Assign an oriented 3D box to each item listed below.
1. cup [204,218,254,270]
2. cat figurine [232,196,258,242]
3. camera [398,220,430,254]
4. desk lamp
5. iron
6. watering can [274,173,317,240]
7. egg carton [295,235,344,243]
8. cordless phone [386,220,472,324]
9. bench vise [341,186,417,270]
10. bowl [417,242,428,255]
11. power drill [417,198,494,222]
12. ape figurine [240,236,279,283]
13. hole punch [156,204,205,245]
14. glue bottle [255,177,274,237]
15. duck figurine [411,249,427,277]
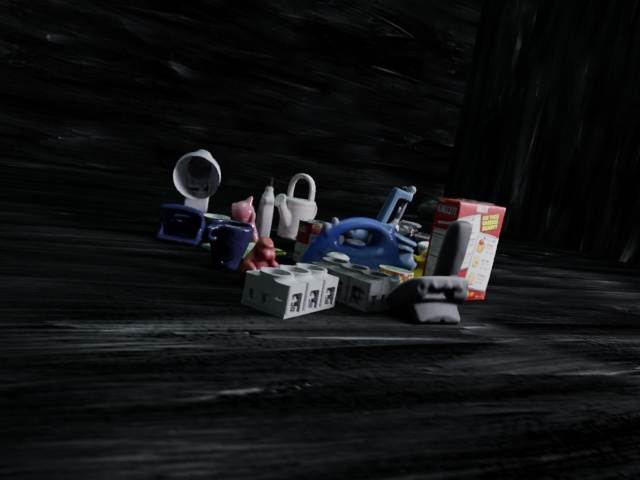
[{"bbox_3d":[-0.188,0.012,1.126,0.091,0.095,0.118,15,9,29],"label":"cup"},{"bbox_3d":[-0.196,-0.057,1.510,0.067,0.118,0.127,6,9,-25],"label":"cat figurine"},{"bbox_3d":[0.290,-0.003,1.790,0.136,0.101,0.144,14,9,26],"label":"camera"},{"bbox_3d":[-0.335,-0.138,1.554,0.118,0.213,0.203,9,8,-10],"label":"desk lamp"},{"bbox_3d":[0.072,0.010,1.292,0.259,0.141,0.118,5,9,-30],"label":"iron"},{"bbox_3d":[-0.066,-0.100,1.692,0.100,0.194,0.173,12,8,14],"label":"watering can"},{"bbox_3d":[0.014,0.005,1.507,0.151,0.069,0.107,4,10,-35],"label":"egg carton"},{"bbox_3d":[0.203,0.051,1.022,0.148,0.185,0.093,4,11,-38],"label":"cordless phone"},{"bbox_3d":[0.157,-0.034,1.420,0.208,0.220,0.121,6,9,-24],"label":"bench vise"},{"bbox_3d":[0.336,0.058,1.525,0.167,0.075,0.167,10,8,-1],"label":"bowl"},{"bbox_3d":[0.385,-0.023,1.667,0.228,0.208,0.076,15,10,30],"label":"power drill"},{"bbox_3d":[-0.108,0.039,1.046,0.078,0.092,0.076,5,10,-31],"label":"ape figurine"},{"bbox_3d":[-0.324,-0.041,1.334,0.109,0.091,0.101,9,8,-6],"label":"hole punch"},{"bbox_3d":[-0.150,-0.091,1.604,0.037,0.173,0.078,7,9,-18],"label":"glue bottle"},{"bbox_3d":[0.259,0.065,1.341,0.104,0.086,0.077,11,8,5],"label":"duck figurine"}]
